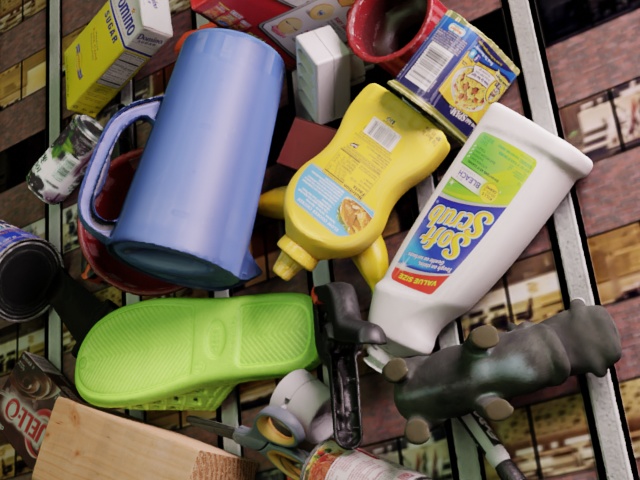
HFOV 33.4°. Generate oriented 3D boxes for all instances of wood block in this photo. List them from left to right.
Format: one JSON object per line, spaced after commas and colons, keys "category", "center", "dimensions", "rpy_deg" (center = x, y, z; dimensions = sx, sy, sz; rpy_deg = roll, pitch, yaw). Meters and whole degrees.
{"category": "wood block", "center": [-0.174, 0.227, 1.041], "dimensions": [0.206, 0.090, 0.090], "rpy_deg": [10, 80, 38]}

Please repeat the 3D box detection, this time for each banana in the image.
{"category": "banana", "center": [0.006, -0.012, 1.028], "dimensions": [0.198, 0.037, 0.070], "rpy_deg": [41, 98, 39]}

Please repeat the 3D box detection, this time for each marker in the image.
{"category": "marker", "center": [0.134, 0.160, 0.883], "dimensions": [0.020, 0.020, 0.121], "rpy_deg": [-45, 53, 15]}

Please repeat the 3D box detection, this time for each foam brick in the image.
{"category": "foam brick", "center": [0.007, -0.082, 1.043], "dimensions": [0.078, 0.052, 0.051], "rpy_deg": [22, 87, 39]}

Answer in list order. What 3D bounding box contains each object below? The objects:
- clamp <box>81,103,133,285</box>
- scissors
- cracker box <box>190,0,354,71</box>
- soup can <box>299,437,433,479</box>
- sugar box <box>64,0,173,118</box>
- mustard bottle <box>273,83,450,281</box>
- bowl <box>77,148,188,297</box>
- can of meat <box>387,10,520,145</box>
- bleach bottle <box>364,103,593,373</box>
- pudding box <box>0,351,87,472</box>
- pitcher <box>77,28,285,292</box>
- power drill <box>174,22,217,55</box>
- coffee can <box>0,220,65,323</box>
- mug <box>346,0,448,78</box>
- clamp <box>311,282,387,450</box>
{"category": "clamp", "center": [-0.207, -0.047, 1.199], "dimensions": [0.165, 0.036, 0.210], "rpy_deg": [14, 81, 37]}
{"category": "scissors", "center": [-0.070, 0.173, 0.997], "dimensions": [0.202, 0.096, 0.016], "rpy_deg": [20, 46, 38]}
{"category": "cracker box", "center": [0.002, -0.264, 1.041], "dimensions": [0.214, 0.164, 0.072], "rpy_deg": [-23, 63, 28]}
{"category": "soup can", "center": [0.042, 0.215, 0.901], "dimensions": [0.102, 0.068, 0.068], "rpy_deg": [15, 83, 38]}
{"category": "sugar box", "center": [-0.241, -0.231, 1.259], "dimensions": [0.177, 0.048, 0.093], "rpy_deg": [-39, 51, 40]}
{"category": "mustard bottle", "center": [0.024, -0.042, 0.966], "dimensions": [0.096, 0.058, 0.191], "rpy_deg": [40, 91, 19]}
{"category": "bowl", "center": [-0.170, -0.014, 1.123], "dimensions": [0.162, 0.055, 0.162], "rpy_deg": [-1, 75, 2]}
{"category": "can of meat", "center": [0.121, -0.144, 0.951], "dimensions": [0.084, 0.102, 0.057], "rpy_deg": [-52, 52, 7]}
{"category": "bleach bottle", "center": [0.122, 0.012, 0.920], "dimensions": [0.103, 0.068, 0.251], "rpy_deg": [39, 101, 39]}
{"category": "pudding box", "center": [-0.313, 0.192, 1.190], "dimensions": [0.114, 0.039, 0.090], "rpy_deg": [35, 96, 40]}
{"category": "pitcher", "center": [-0.122, -0.083, 1.042], "dimensions": [0.145, 0.149, 0.243], "rpy_deg": [2, 69, 32]}
{"category": "power drill", "center": [-0.109, -0.291, 1.202], "dimensions": [0.185, 0.057, 0.187], "rpy_deg": [-2, 73, 40]}
{"category": "coffee can", "center": [-0.385, 0.028, 1.262], "dimensions": [0.141, 0.102, 0.103], "rpy_deg": [20, 86, 39]}
{"category": "mug", "center": [0.076, -0.198, 1.015], "dimensions": [0.117, 0.081, 0.093], "rpy_deg": [22, 87, 39]}
{"category": "clamp", "center": [0.019, 0.100, 0.938], "dimensions": [0.171, 0.039, 0.120], "rpy_deg": [-116, 38, -68]}
